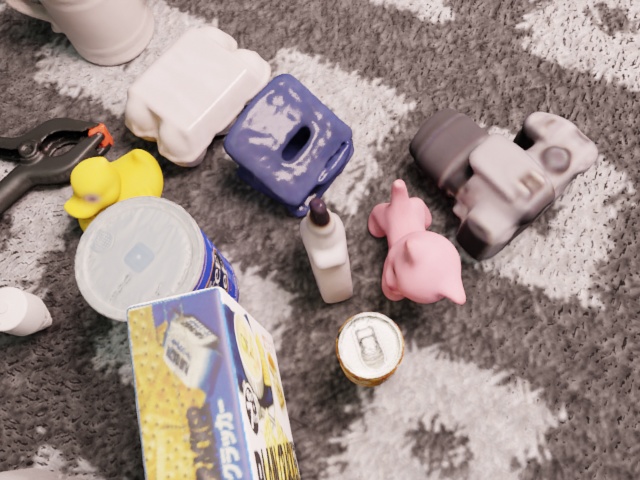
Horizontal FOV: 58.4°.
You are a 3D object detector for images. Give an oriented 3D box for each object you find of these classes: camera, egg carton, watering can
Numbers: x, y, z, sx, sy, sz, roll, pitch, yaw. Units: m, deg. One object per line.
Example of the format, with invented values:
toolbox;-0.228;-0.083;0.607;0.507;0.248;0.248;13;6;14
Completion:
camera;0.165;-0.077;0.546;0.143;0.101;0.136;-41;74;-9
egg carton;-0.130;-0.153;0.607;0.107;0.069;0.150;36;78;14
watering can;-0.244;-0.282;0.590;0.173;0.194;0.101;-36;73;-7

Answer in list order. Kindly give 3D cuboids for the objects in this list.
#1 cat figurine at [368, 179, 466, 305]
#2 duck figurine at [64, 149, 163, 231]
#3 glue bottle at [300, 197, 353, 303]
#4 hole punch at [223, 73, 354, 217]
cat figurine;0.085;0.007;0.516;0.067;0.118;0.128;-13;72;0
duck figurine;-0.210;-0.054;0.572;0.077;0.086;0.105;35;78;14
glue bottle;0.005;0.002;0.494;0.037;0.173;0.078;-16;72;-1
hole punch;-0.026;-0.094;0.570;0.101;0.091;0.109;34;78;13
